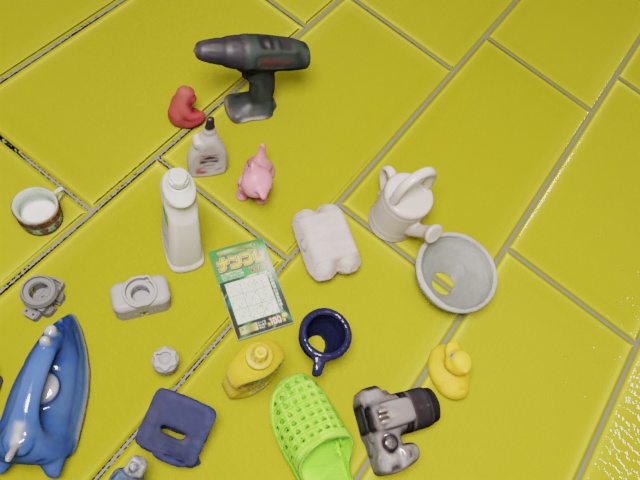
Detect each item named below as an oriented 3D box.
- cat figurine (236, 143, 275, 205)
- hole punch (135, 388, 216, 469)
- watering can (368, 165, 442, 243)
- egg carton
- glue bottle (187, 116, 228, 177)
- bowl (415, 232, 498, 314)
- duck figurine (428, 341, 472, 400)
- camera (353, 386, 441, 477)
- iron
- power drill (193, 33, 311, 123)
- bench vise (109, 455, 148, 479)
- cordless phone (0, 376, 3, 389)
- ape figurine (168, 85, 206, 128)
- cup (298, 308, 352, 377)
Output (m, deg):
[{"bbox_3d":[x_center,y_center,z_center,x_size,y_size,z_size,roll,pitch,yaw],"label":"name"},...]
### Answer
[{"bbox_3d":[-0.120,-0.125,1.099,0.067,0.117,0.128,12,64,-7],"label":"cat figurine"},{"bbox_3d":[-0.223,0.296,0.896,0.108,0.091,0.101,23,63,-2],"label":"hole punch"},{"bbox_3d":[0.172,-0.073,1.100,0.173,0.194,0.101,40,64,7],"label":"watering can"},{"bbox_3d":[0.010,0.004,1.097,0.107,0.069,0.150,-15,70,-19],"label":"egg carton"},{"bbox_3d":[-0.209,-0.177,1.070,0.078,0.173,0.037,-14,69,-18],"label":"glue bottle"},{"bbox_3d":[0.255,0.072,1.120,0.167,0.074,0.167,5,65,-11],"label":"bowl"},{"bbox_3d":[0.246,0.233,1.038,0.078,0.086,0.104,-8,68,-16],"label":"duck figurine"},{"bbox_3d":[0.141,0.310,0.970,0.137,0.100,0.143,-10,69,-17],"label":"camera"},{"bbox_3d":[-0.417,0.216,0.859,0.119,0.141,0.258,7,64,-10],"label":"iron"},{"bbox_3d":[-0.137,-0.325,1.136,0.230,0.208,0.075,-15,70,-19],"label":"power drill"},{"bbox_3d":[-0.309,0.388,0.761,0.121,0.219,0.207,11,64,-8],"label":"bench vise"},{"bbox_3d":[-0.533,0.220,0.805,0.094,0.185,0.147,7,64,-10],"label":"cordless phone"},{"bbox_3d":[-0.268,-0.272,1.146,0.076,0.092,0.077,-19,71,-20],"label":"ape figurine"},{"bbox_3d":[-0.001,0.187,0.996,0.092,0.095,0.118,15,63,-6],"label":"cup"}]
